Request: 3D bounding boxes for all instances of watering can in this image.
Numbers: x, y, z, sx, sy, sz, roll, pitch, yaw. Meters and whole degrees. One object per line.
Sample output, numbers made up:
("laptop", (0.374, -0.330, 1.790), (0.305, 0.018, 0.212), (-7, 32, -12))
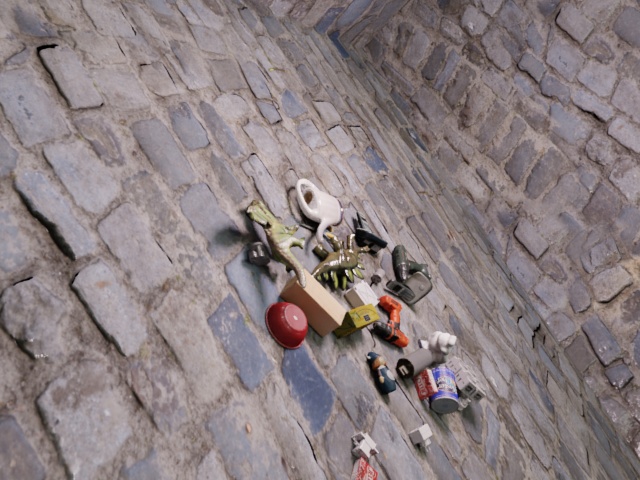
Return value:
("watering can", (0.006, -0.104, 2.072), (0.223, 0.355, 0.102), (16, -48, -43))

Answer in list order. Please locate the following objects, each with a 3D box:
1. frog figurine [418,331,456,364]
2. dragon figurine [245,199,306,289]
("frog figurine", (0.496, 0.428, 2.090), (0.121, 0.141, 0.157), (39, -58, -22))
("dragon figurine", (-0.161, -0.017, 1.692), (0.240, 0.121, 0.418), (39, 11, -29))
